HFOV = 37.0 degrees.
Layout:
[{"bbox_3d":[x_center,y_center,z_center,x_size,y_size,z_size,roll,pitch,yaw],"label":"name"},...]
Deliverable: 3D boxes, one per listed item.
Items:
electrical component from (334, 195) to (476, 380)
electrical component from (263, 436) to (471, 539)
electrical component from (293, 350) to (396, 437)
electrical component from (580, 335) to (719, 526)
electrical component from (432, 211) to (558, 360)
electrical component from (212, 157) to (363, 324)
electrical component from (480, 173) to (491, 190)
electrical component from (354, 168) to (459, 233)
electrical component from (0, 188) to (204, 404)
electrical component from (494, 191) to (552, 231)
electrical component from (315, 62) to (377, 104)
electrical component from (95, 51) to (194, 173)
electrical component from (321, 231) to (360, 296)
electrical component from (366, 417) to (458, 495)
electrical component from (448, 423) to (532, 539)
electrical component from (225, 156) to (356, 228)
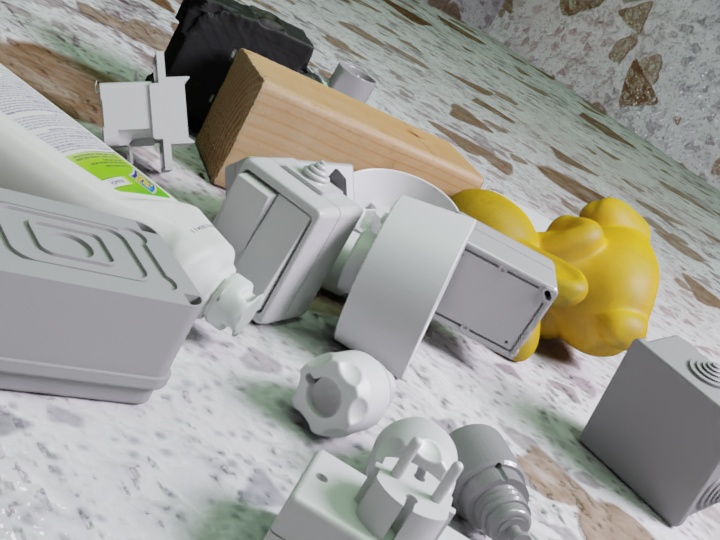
[{"bbox_3d":[0.021,0.006,0.660,0.060,0.108,0.108,25,18,5],"label":"electrical component"},{"bbox_3d":[0.014,0.102,0.435,0.083,0.075,0.047,31,18,3],"label":"electrical component"},{"bbox_3d":[-0.003,0.063,0.564,0.043,0.043,0.062,38,19,24],"label":"electrical component"},{"bbox_3d":[0.205,0.101,0.696,0.048,0.099,0.100,-7,39,-41],"label":"electrical component"},{"bbox_3d":[0.080,0.005,0.742,0.096,0.061,0.061,28,24,-6],"label":"electrical component"},{"bbox_3d":[-0.049,-0.024,0.638,0.062,0.096,0.061,37,20,19],"label":"electrical component"},{"bbox_3d":[0.074,-0.071,1.016,0.078,0.057,0.113,32,18,5],"label":"electrical component"},{"bbox_3d":[0.024,-0.029,0.805,0.099,0.064,0.099,15,23,-7],"label":"electrical component"},{"bbox_3d":[-0.137,0.011,0.474,0.113,0.057,0.078,14,24,-41],"label":"electrical component"},{"bbox_3d":[0.158,-0.025,1.034,0.100,0.048,0.099,26,18,-12],"label":"electrical component"},{"bbox_3d":[-0.036,-0.174,1.086,0.079,0.077,0.043,26,19,-12],"label":"electrical component"},{"bbox_3d":[-0.150,-0.108,0.745,0.064,0.081,0.042,-5,3,-15],"label":"electrical component"},{"bbox_3d":[0.000,0.000,0.733,0.055,0.045,0.045,25,19,-14],"label":"electrical component"},{"bbox_3d":[0.027,0.093,0.532,0.043,0.043,0.062,30,16,0],"label":"electrical component"},{"bbox_3d":[0.066,0.112,0.544,0.040,0.040,0.078,21,21,-27],"label":"electrical component"},{"bbox_3d":[-0.058,-0.048,0.760,0.083,0.047,0.076,1,-6,-32],"label":"electrical component"}]
